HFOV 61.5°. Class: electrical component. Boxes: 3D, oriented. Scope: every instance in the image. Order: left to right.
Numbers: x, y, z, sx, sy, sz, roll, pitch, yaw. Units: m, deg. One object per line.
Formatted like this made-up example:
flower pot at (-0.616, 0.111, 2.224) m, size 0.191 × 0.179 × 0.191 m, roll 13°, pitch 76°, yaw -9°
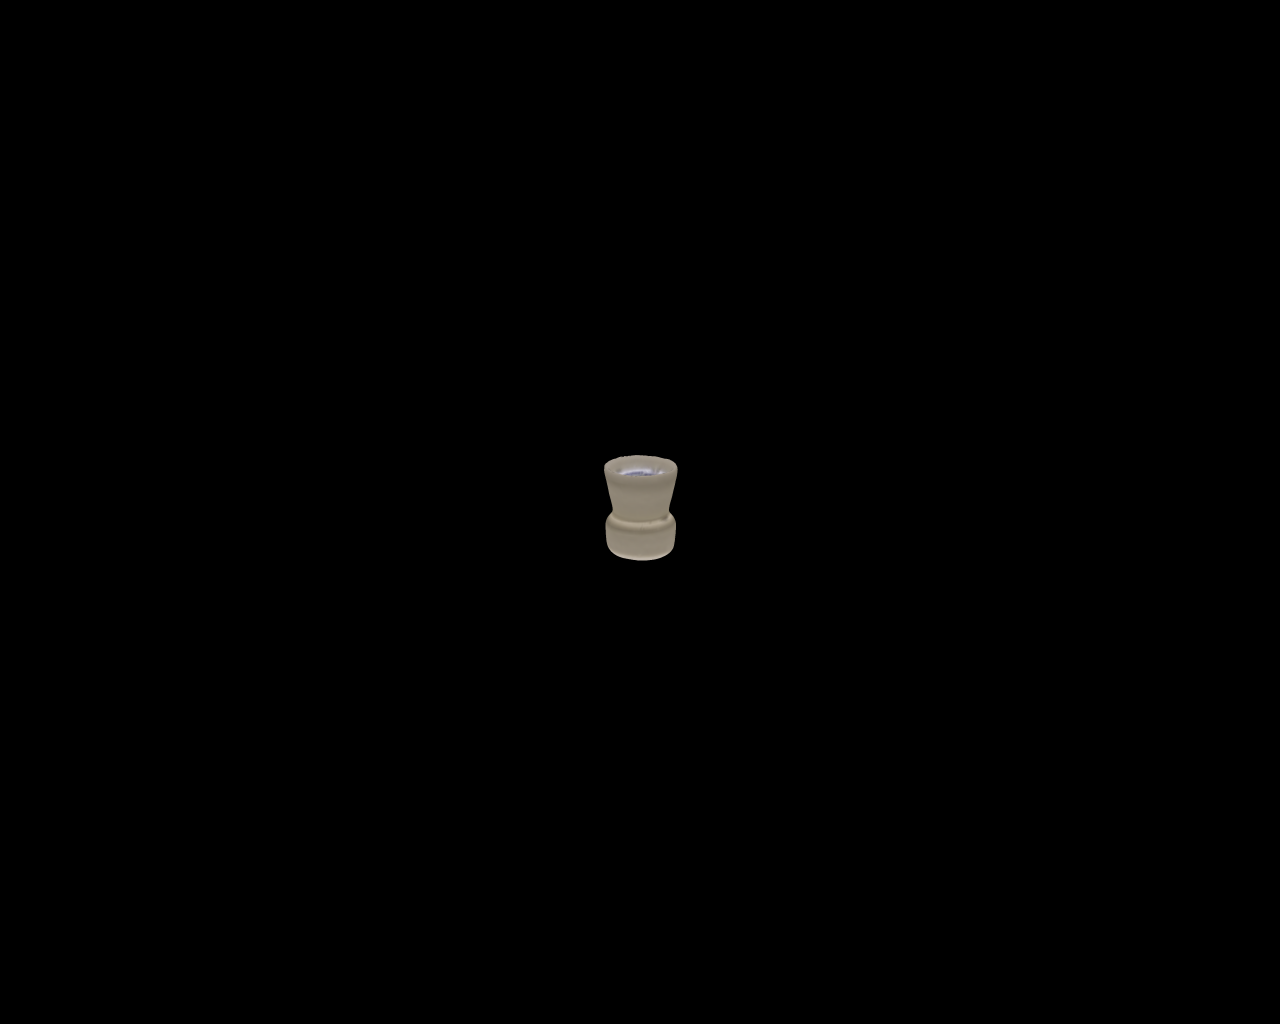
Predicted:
electrical component at (0.001, -0.003, 0.650) m, size 0.045 × 0.055 × 0.045 m, roll 0°, pitch 20°, yaw 0°
